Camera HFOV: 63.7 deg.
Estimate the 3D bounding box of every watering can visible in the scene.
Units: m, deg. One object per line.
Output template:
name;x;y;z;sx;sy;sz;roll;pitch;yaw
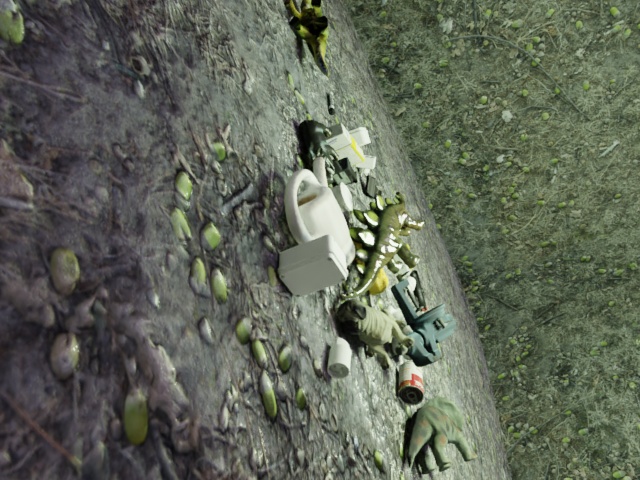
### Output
watering can;0.003;-0.056;1.112;0.103;0.222;0.354;-18;17;19

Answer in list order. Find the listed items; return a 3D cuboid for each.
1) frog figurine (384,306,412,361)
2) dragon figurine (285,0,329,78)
frog figurine;0.232;0.267;1.485;0.159;0.140;0.120;24;-36;-13
dragon figurine;-0.011;-0.669;1.724;0.122;0.415;0.240;-16;-15;11
